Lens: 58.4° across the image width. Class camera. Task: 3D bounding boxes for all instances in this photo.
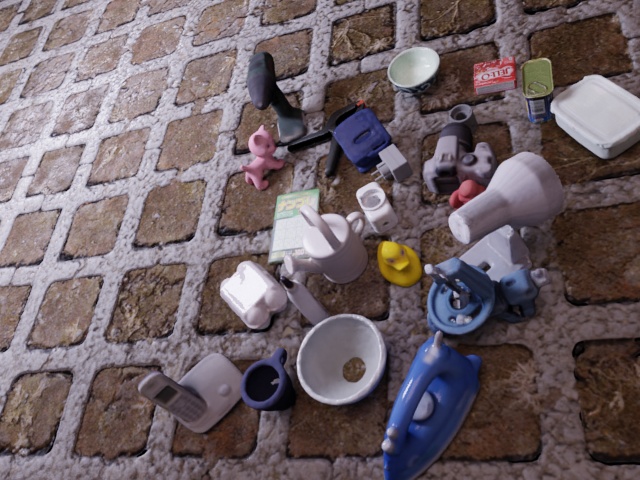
[{"bbox_3d":[0.282,-0.174,1.146,0.142,0.101,0.137,-2,59,25],"label":"camera"}]

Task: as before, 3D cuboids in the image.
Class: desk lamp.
[{"bbox_3d":[0.303,-0.020,0.965,0.203,0.214,0.117,-40,51,-2],"label":"desk lamp"}]

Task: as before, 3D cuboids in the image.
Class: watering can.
[{"bbox_3d":[0.011,0.005,1.103,0.100,0.195,0.173,22,71,35],"label":"watering can"}]

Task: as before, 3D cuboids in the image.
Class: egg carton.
[{"bbox_3d":[-0.137,0.113,1.187,0.107,0.070,0.149,-46,52,-7],"label":"egg carton"}]

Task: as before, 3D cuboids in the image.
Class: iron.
[{"bbox_3d":[0.153,0.267,0.901,0.118,0.142,0.258,20,70,34],"label":"iron"}]

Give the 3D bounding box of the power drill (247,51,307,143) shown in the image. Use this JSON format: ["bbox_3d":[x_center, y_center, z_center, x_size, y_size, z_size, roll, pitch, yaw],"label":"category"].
[{"bbox_3d":[-0.108,-0.335,1.369,0.075,0.209,0.229,-22,53,12],"label":"power drill"}]

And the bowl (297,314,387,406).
[{"bbox_3d":[0.048,0.222,1.024,0.167,0.075,0.167,-12,55,19],"label":"bowl"}]

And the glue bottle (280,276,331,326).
[{"bbox_3d":[-0.033,0.108,1.072,0.037,0.174,0.078,-39,51,-2],"label":"glue bottle"}]

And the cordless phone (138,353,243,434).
[{"bbox_3d":[-0.234,0.268,1.061,0.148,0.186,0.093,-46,52,-7],"label":"cordless phone"}]

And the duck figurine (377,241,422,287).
[{"bbox_3d":[0.142,0.032,1.092,0.077,0.086,0.104,-38,51,-1],"label":"duck figurine"}]

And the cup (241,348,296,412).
[{"bbox_3d":[-0.079,0.263,1.047,0.091,0.095,0.118,13,66,32],"label":"cup"}]

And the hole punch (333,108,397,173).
[{"bbox_3d":[0.100,-0.222,1.271,0.108,0.091,0.101,-35,51,2],"label":"hole punch"}]

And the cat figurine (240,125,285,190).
[{"bbox_3d":[-0.145,-0.203,1.361,0.067,0.118,0.128,24,73,35],"label":"cat figurine"}]

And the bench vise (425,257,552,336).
[{"bbox_3d":[0.255,0.069,0.928,0.207,0.220,0.121,-33,51,3],"label":"bench vise"}]

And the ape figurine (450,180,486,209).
[{"bbox_3d":[0.286,-0.081,1.090,0.076,0.092,0.077,-40,51,-2],"label":"ape figurine"}]
